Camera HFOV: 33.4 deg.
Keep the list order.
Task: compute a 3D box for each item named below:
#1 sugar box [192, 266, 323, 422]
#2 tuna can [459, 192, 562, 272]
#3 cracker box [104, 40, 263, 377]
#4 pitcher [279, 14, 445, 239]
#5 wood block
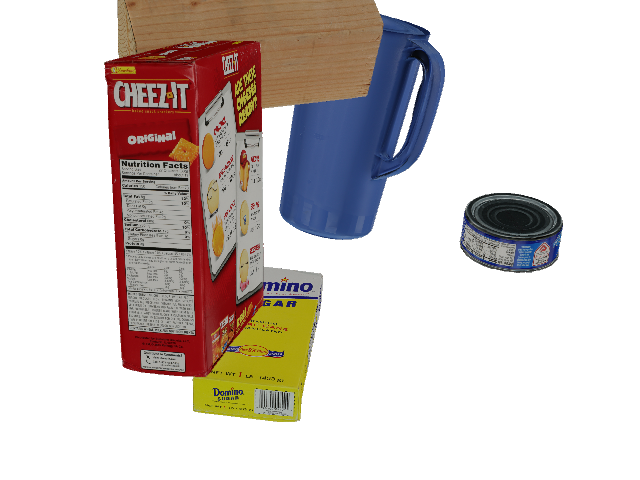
[{"bbox_3d":[-0.053,0.088,0.965,0.093,0.048,0.176,6,35,3],"label":"sugar box"},{"bbox_3d":[0.165,-0.008,0.921,0.086,0.034,0.086,2,29,-1],"label":"tuna can"},{"bbox_3d":[-0.093,-0.030,0.770,0.072,0.214,0.164,2,15,11],"label":"cracker box"},{"bbox_3d":[0.037,-0.125,1.160,0.145,0.243,0.149,9,19,-8],"label":"pitcher"},{"bbox_3d":[-0.062,-0.171,0.908,0.205,0.090,0.091,-8,-34,-15],"label":"wood block"}]
